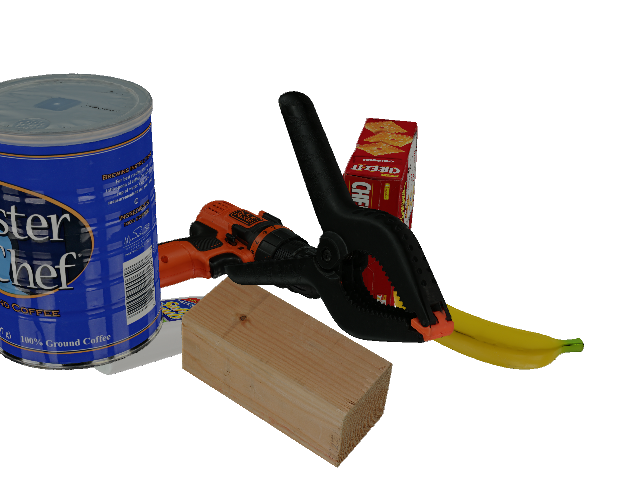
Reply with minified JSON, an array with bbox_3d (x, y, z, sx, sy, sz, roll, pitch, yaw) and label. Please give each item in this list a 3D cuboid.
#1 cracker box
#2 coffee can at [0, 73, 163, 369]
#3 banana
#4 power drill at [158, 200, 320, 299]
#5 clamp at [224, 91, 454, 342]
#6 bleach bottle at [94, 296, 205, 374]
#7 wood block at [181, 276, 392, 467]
[{"bbox_3d":[0.065,-0.032,1.220,0.072,0.164,0.213,6,23,8],"label":"cracker box"},{"bbox_3d":[-0.144,-0.013,0.607,0.103,0.140,0.103,1,26,-1],"label":"coffee can"},{"bbox_3d":[0.134,0.080,0.969,0.198,0.037,0.069,19,14,35],"label":"banana"},{"bbox_3d":[-0.102,0.030,0.924,0.187,0.057,0.185,-20,28,-33],"label":"power drill"},{"bbox_3d":[0.015,-0.002,0.764,0.036,0.165,0.210,-10,32,-44],"label":"clamp"},{"bbox_3d":[-0.195,0.111,1.425,0.250,0.068,0.103,-12,27,-39],"label":"bleach bottle"},{"bbox_3d":[-0.038,0.132,1.118,0.206,0.090,0.090,29,48,23],"label":"wood block"}]
